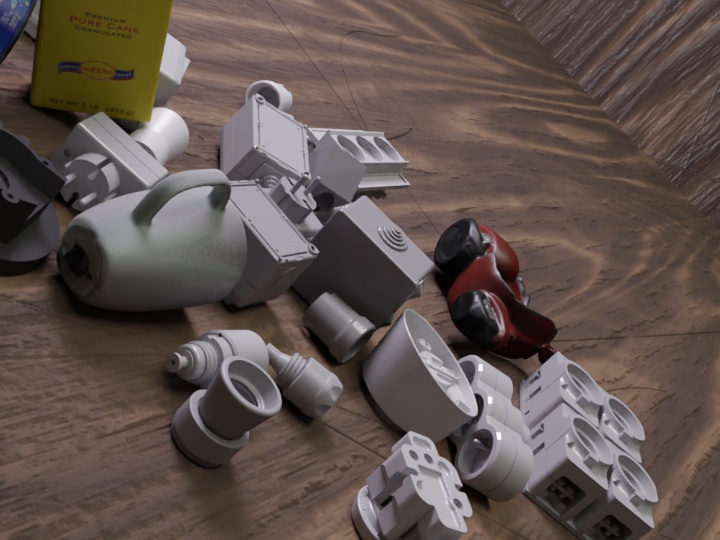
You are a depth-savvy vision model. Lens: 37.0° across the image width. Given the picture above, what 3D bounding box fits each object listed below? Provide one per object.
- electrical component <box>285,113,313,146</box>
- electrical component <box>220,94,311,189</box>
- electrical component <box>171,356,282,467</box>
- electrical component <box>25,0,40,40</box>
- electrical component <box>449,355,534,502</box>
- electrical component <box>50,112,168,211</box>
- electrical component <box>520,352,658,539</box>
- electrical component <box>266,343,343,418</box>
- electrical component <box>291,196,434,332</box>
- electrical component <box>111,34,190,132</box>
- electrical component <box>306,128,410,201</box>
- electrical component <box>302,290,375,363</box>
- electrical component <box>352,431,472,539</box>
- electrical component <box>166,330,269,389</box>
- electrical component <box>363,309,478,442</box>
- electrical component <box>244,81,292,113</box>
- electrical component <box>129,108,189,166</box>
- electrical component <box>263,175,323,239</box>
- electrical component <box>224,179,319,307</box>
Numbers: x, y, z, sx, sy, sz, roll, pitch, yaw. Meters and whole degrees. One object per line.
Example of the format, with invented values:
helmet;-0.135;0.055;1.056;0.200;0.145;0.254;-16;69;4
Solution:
electrical component;-0.073;-0.136;1.057;0.061;0.035;0.035;18;32;-23
electrical component;-0.087;-0.095;0.950;0.062;0.061;0.096;30;34;-30
electrical component;-0.081;0.086;0.646;0.045;0.055;0.045;36;24;-19
electrical component;-0.261;-0.236;0.897;0.113;0.057;0.078;41;23;-7
electrical component;0.116;0.136;0.891;0.074;0.052;0.138;34;25;-24
electrical component;-0.183;-0.064;0.744;0.066;0.047;0.076;42;24;-5
electrical component;0.208;0.163;0.989;0.105;0.060;0.186;40;23;-11
electrical component;-0.044;0.075;0.755;0.061;0.035;0.035;40;23;-5
electrical component;0.000;0.000;0.876;0.100;0.099;0.048;45;34;2
electrical component;-0.183;-0.165;0.900;0.061;0.061;0.096;34;25;-24
electrical component;-0.009;-0.102;1.078;0.078;0.063;0.121;50;23;13
electrical component;-0.017;0.044;0.847;0.046;0.040;0.040;43;22;13
electrical component;0.032;0.156;0.712;0.058;0.057;0.078;26;29;-36
electrical component;-0.093;0.059;0.692;0.078;0.040;0.040;5;44;-56
electrical component;0.052;0.085;0.857;0.099;0.064;0.099;36;24;-19
electrical component;-0.092;-0.172;1.095;0.040;0.040;0.046;45;16;2
electrical component;-0.164;-0.095;0.839;0.044;0.044;0.065;40;28;-10
electrical component;-0.062;-0.051;0.886;0.047;0.075;0.083;53;24;21
electrical component;-0.091;-0.024;0.810;0.096;0.061;0.062;49;23;13
